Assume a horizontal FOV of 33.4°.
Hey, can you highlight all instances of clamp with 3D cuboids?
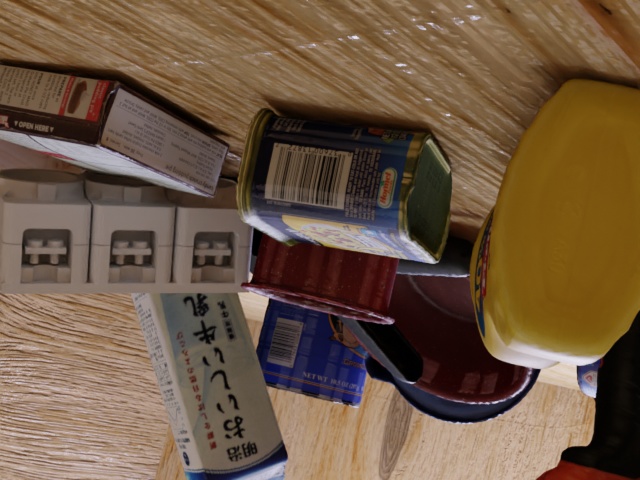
[{"bbox_3d":[0.006,0.009,0.735,0.210,0.036,0.165,32,144,2],"label":"clamp"}]

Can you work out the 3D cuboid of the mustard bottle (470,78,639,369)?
[{"bbox_3d":[0.095,0.005,0.443,0.058,0.096,0.191,11,173,6],"label":"mustard bottle"}]

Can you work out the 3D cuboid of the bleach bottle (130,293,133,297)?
[{"bbox_3d":[-0.120,0.087,0.993,0.068,0.251,0.102,-30,179,-8],"label":"bleach bottle"}]

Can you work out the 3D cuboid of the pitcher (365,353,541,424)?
[{"bbox_3d":[0.144,0.091,0.969,0.149,0.145,0.242,27,180,12],"label":"pitcher"}]

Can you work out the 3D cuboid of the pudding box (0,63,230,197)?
[{"bbox_3d":[-0.117,-0.059,0.588,0.090,0.039,0.113,11,175,28],"label":"pudding box"}]

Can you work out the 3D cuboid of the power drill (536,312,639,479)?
[{"bbox_3d":[0.197,0.097,0.609,0.057,0.187,0.184,5,167,44],"label":"power drill"}]

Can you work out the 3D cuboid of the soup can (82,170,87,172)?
[{"bbox_3d":[-0.217,-0.021,0.821,0.068,0.102,0.068,13,172,2],"label":"soup can"}]

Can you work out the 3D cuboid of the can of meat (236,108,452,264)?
[{"bbox_3d":[0.017,-0.024,0.531,0.084,0.057,0.102,9,173,18],"label":"can of meat"}]

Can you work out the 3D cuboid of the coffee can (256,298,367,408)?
[{"bbox_3d":[0.002,0.069,0.951,0.103,0.140,0.103,13,173,2],"label":"coffee can"}]

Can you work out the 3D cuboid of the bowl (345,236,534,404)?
[{"bbox_3d":[0.091,0.047,0.788,0.162,0.055,0.162,23,143,19],"label":"bowl"}]

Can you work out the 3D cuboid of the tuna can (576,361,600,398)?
[{"bbox_3d":[0.243,0.091,0.881,0.034,0.086,0.086,12,173,34],"label":"tuna can"}]

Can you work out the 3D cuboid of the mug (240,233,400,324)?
[{"bbox_3d":[0.003,0.000,0.642,0.093,0.081,0.117,16,172,-21],"label":"mug"}]

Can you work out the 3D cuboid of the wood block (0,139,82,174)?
[{"bbox_3d":[-0.259,-0.051,0.675,0.090,0.091,0.205,21,177,27],"label":"wood block"}]
